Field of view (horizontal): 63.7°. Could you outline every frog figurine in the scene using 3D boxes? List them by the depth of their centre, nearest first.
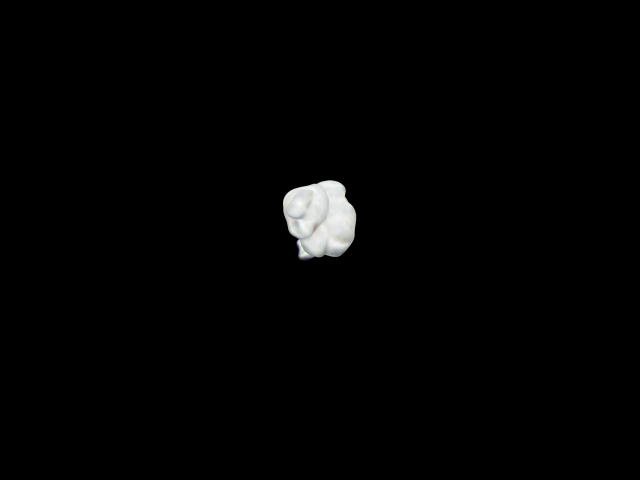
[{"bbox_3d":[0.003,-0.043,0.850,0.123,0.140,0.156,22,-23,10],"label":"frog figurine"}]
